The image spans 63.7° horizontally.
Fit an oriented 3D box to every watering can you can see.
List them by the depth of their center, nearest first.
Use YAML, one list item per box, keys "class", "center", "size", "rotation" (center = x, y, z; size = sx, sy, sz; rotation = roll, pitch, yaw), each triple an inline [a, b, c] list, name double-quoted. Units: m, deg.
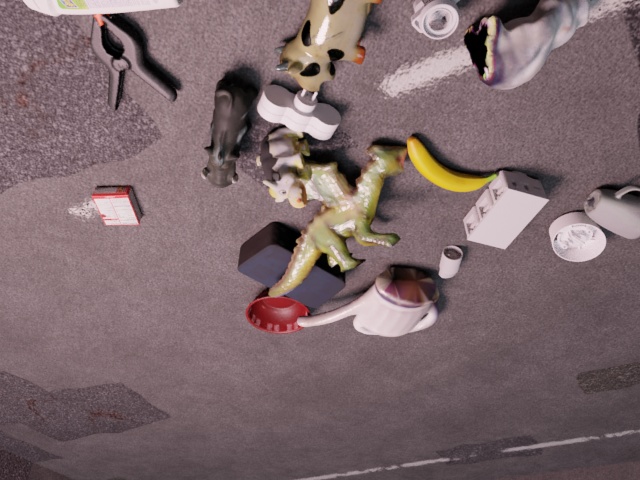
- class: "watering can"
  center: [0.134, 0.159, 1.219]
  size: [0.347, 0.106, 0.219]
  rotation: [5, 137, -16]

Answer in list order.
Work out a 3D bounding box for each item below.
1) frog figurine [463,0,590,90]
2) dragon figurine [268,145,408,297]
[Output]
- class: "frog figurine"
  center: [0.308, -0.285, 0.749]
  size: [0.159, 0.124, 0.136]
  rotation: [-9, 169, -1]
- class: "dragon figurine"
  center: [0.003, -0.051, 1.004]
  size: [0.407, 0.124, 0.240]
  rotation: [-29, 105, 18]
